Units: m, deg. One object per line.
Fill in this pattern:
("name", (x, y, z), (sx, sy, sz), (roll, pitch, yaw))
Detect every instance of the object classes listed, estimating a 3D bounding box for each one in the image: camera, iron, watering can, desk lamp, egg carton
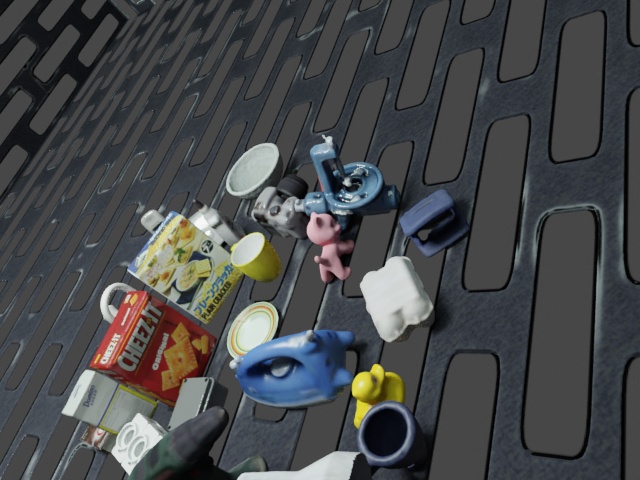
("camera", (-0.077, -0.085, 1.298), (0.142, 0.101, 0.137), (10, 63, 45))
("iron", (-0.070, 0.217, 0.995), (0.257, 0.142, 0.118), (-21, 45, 26))
("watering can", (-0.419, 0.173, 1.297), (0.172, 0.195, 0.101), (-26, 43, 22))
("desk lamp", (0.000, 0.358, 0.754), (0.202, 0.214, 0.118), (-16, 47, 30))
("egg carton", (0.131, 0.100, 0.981), (0.107, 0.070, 0.150), (-34, 40, 13))

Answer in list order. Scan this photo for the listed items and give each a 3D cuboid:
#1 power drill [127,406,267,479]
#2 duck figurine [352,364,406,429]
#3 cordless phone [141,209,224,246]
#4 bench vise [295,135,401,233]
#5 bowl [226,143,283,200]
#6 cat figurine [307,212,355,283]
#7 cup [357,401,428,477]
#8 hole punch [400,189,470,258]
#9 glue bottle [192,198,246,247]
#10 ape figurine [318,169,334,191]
("power drill", (-0.181, 0.361, 0.913), (0.229, 0.209, 0.075), (-35, 40, 12))
("duck figurine", (0.079, 0.242, 0.888), (0.077, 0.086, 0.105), (16, 68, 47))
("cordless phone", (-0.330, -0.030, 1.404), (0.147, 0.186, 0.094), (-44, 39, 1))
("bench vise", (0.026, -0.100, 1.127), (0.207, 0.220, 0.121), (-30, 41, 17))
("bowl", (-0.152, -0.161, 1.451), (0.167, 0.075, 0.167), (-23, 44, 25))
("cat figurine", (0.010, 0.004, 1.131), (0.067, 0.118, 0.128), (-17, 46, 30))
("cup", (0.105, 0.298, 0.810), (0.118, 0.095, 0.091), (-53, 40, -10))
("hole punch", (0.195, -0.040, 1.030), (0.108, 0.091, 0.101), (-36, 40, 11))
("glue bottle", (-0.238, -0.042, 1.343), (0.037, 0.174, 0.078), (-38, 40, 8))
("ape figurine", (0.030, -0.120, 1.243), (0.076, 0.092, 0.077), (-26, 43, 21))
